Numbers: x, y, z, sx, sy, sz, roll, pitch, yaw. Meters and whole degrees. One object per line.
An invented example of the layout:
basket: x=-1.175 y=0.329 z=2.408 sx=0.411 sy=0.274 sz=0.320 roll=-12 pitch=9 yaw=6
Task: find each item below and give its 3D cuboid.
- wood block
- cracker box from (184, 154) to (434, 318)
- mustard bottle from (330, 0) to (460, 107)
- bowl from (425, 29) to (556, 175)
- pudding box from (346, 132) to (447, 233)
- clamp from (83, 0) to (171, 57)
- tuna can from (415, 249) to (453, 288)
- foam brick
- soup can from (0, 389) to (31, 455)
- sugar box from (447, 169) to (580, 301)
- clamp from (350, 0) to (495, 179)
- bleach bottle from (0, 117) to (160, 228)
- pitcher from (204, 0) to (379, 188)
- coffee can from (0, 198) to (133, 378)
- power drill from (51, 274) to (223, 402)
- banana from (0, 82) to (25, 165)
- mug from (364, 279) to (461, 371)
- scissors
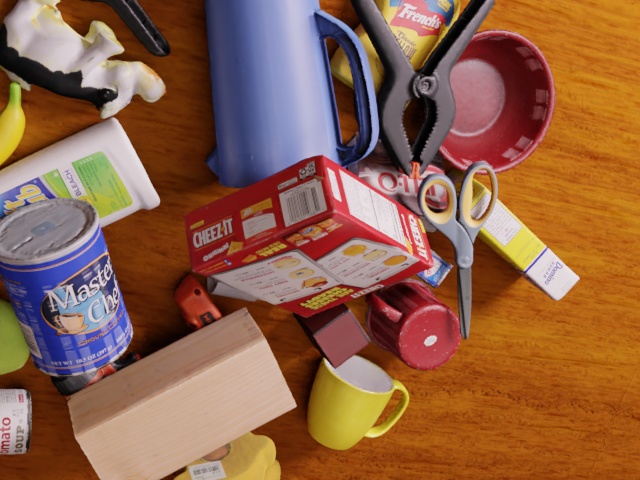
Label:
wood block: x=-0.142 y=0.165 z=1.092 sx=0.206 sy=0.090 sz=0.091 roll=-27 pitch=116 yaw=-8
cracker box: x=-0.007 y=0.001 z=1.077 sx=0.164 sy=0.072 sz=0.213 roll=-23 pitch=154 yaw=24
mustard bottle: x=0.096 y=-0.239 z=1.141 sx=0.096 sy=0.058 sz=0.191 roll=30 pitch=93 yaw=-26
bowl: x=0.181 y=-0.157 z=1.196 sx=0.162 sy=0.055 sz=0.162 roll=-5 pitch=107 yaw=-18
pudding box: x=0.083 y=-0.062 z=1.173 sx=0.113 sy=0.039 sz=0.090 roll=9 pitch=60 yaw=-20
clamp: x=-0.201 y=-0.249 z=1.028 sx=0.171 sy=0.039 sz=0.120 roll=17 pitch=116 yaw=-2
tuna can: x=0.106 y=0.017 z=1.202 sx=0.086 sy=0.086 sz=0.034 roll=35 pitch=93 yaw=-25
foam brick: x=0.012 y=0.098 z=1.196 sx=0.051 sy=0.078 sz=0.053 roll=-36 pitch=112 yaw=-7
soup can: x=-0.352 y=0.188 z=1.095 sx=0.102 sy=0.069 sz=0.068 roll=2 pitch=104 yaw=-21
sugar box: x=0.213 y=-0.005 z=1.230 sx=0.048 sy=0.093 sz=0.176 roll=-46 pitch=114 yaw=2
clamp: x=0.111 y=-0.170 z=1.115 sx=0.164 sy=0.036 sz=0.210 roll=-11 pitch=112 yaw=-20
bleach bottle: x=-0.293 y=-0.024 z=1.061 sx=0.250 sy=0.068 sz=0.102 roll=-28 pitch=114 yaw=-8
pitcher: x=-0.041 y=-0.178 z=1.068 sx=0.149 sy=0.145 sz=0.243 roll=-13 pitch=106 yaw=-22
coffee can: x=-0.245 y=0.045 z=1.018 sx=0.102 sy=0.103 sz=0.140 roll=-19 pitch=125 yaw=-14
power drill: x=-0.191 y=0.120 z=1.141 sx=0.187 sy=0.057 sz=0.184 roll=-35 pitch=117 yaw=-4
banana: x=-0.362 y=-0.080 z=1.031 sx=0.197 sy=0.037 sz=0.069 roll=-31 pitch=116 yaw=-5
mug: x=0.102 y=0.094 z=1.224 sx=0.117 sy=0.082 sz=0.093 roll=35 pitch=91 yaw=-25
scissors: x=0.139 y=0.011 z=1.154 sx=0.096 sy=0.016 sz=0.202 roll=8 pitch=107 yaw=-13
